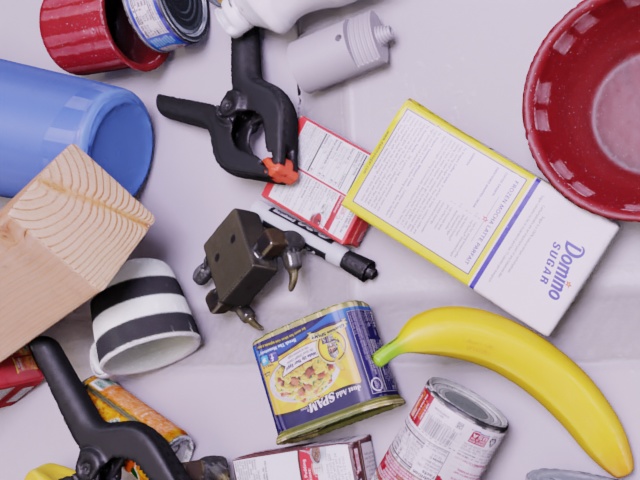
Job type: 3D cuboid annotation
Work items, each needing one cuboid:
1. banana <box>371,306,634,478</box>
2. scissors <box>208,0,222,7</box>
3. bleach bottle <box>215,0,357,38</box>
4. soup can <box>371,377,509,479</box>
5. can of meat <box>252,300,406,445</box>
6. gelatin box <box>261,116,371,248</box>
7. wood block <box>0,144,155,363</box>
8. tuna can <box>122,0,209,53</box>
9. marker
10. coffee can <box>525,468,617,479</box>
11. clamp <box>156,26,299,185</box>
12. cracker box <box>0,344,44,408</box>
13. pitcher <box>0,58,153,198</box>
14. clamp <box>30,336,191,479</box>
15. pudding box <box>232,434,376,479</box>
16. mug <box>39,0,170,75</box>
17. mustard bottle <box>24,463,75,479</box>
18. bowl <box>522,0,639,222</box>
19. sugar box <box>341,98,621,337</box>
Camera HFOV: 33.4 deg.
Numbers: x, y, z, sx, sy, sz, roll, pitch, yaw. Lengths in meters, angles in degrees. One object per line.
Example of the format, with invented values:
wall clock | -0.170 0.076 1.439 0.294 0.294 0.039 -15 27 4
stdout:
banana | 0.135 0.094 0.737 0.198 0.037 0.069 25 83 -2
scissors | -0.072 -0.294 0.871 0.016 0.096 0.202 24 102 53
bleach bottle | 0.030 -0.226 0.812 0.251 0.068 0.102 -30 71 19
soup can | 0.083 0.159 0.770 0.069 0.068 0.102 33 101 25
can of meat | 0.004 0.102 0.821 0.102 0.057 0.084 -24 74 23
gelatin box | 0.008 -0.046 0.842 0.089 0.030 0.073 31 100 26
wood block | -0.238 0.019 0.871 0.090 0.090 0.207 44 137 -15
tuna can | -0.128 -0.202 0.890 0.034 0.086 0.086 -11 82 25
marker | -0.006 0.001 0.852 0.121 0.020 0.020 29 100 26
coffee can | 0.173 0.233 0.699 0.103 0.102 0.140 11 92 27
clamp | -0.073 -0.101 0.870 0.120 0.039 0.171 -43 52 27
cracker box | -0.369 0.082 0.925 0.072 0.213 0.164 -39 71 33
pitcher | -0.273 -0.087 0.944 0.243 0.149 0.145 13 71 24
clamp | -0.180 0.172 0.859 0.210 0.036 0.164 9 88 28
pudding box | -0.008 0.205 0.831 0.114 0.039 0.090 -15 81 28
mug | -0.183 -0.196 0.924 0.082 0.093 0.117 -3 54 32
mustard bottle | -0.241 0.300 0.933 0.096 0.058 0.192 25 99 12
bowl | 0.222 -0.090 0.720 0.162 0.055 0.162 -2 86 27
sugar box | 0.114 -0.018 0.763 0.176 0.048 0.093 34 102 12
